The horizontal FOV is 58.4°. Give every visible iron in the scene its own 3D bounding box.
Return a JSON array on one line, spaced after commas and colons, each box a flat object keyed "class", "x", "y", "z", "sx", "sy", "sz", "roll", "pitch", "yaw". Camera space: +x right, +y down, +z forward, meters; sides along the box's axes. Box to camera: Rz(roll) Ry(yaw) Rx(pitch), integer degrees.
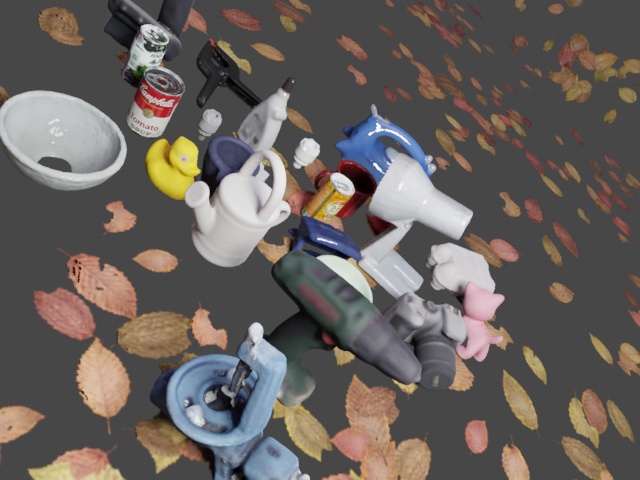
[{"class": "iron", "x": 0.166, "y": -0.177, "z": 1.251, "sx": 0.259, "sy": 0.141, "sz": 0.119, "roll": 35, "pitch": 39, "yaw": -9}]

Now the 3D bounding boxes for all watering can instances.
[{"class": "watering can", "x": -0.115, "y": -0.051, "z": 0.850, "sx": 0.101, "sy": 0.193, "sz": 0.173, "roll": 51, "pitch": 39, "yaw": 11}]

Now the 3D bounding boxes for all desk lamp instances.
[{"class": "desk lamp", "x": 0.160, "y": -0.024, "z": 1.044, "sx": 0.203, "sy": 0.213, "sz": 0.118, "roll": 43, "pitch": 38, "yaw": 1}]

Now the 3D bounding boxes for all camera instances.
[{"class": "camera", "x": 0.187, "y": 0.173, "z": 0.973, "sx": 0.143, "sy": 0.100, "sz": 0.137, "roll": 28, "pitch": 40, "yaw": -17}]

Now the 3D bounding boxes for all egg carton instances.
[{"class": "egg carton", "x": 0.290, "y": 0.070, "z": 1.183, "sx": 0.151, "sy": 0.069, "sz": 0.107, "roll": 19, "pitch": 44, "yaw": -27}]

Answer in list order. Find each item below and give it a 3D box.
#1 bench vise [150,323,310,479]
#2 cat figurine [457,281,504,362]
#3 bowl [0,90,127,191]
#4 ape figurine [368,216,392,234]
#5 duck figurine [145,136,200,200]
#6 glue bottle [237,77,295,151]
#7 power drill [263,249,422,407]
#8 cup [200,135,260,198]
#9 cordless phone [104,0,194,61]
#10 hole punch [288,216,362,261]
[{"class": "bench vise", "x": -0.073, "y": 0.188, "z": 0.640, "sx": 0.208, "sy": 0.219, "sz": 0.121, "roll": 35, "pitch": 39, "yaw": -9}, {"class": "cat figurine", "x": 0.302, "y": 0.148, "z": 1.081, "sx": 0.067, "sy": 0.117, "sz": 0.127, "roll": 10, "pitch": 48, "yaw": -34}, {"class": "bowl", "x": -0.365, "y": -0.126, "z": 0.803, "sx": 0.168, "sy": 0.074, "sz": 0.167, "roll": 23, "pitch": 42, "yaw": -22}, {"class": "ape figurine", "x": 0.152, "y": -0.043, "z": 1.153, "sx": 0.076, "sy": 0.092, "sz": 0.078, "roll": 29, "pitch": 40, "yaw": -15}, {"class": "duck figurine", "x": -0.228, "y": -0.128, "z": 0.914, "sx": 0.078, "sy": 0.086, "sz": 0.104, "roll": -18, "pitch": 67, "yaw": -48}, {"class": "glue bottle", "x": -0.092, "y": -0.232, "z": 1.057, "sx": 0.037, "sy": 0.173, "sz": 0.078, "roll": -7, "pitch": 59, "yaw": -44}, {"class": "power drill", "x": 0.002, "y": 0.134, "z": 0.764, "sx": 0.229, "sy": 0.208, "sz": 0.076, "roll": 50, "pitch": 39, "yaw": 10}, {"class": "cup", "x": -0.161, "y": -0.103, "z": 0.940, "sx": 0.092, "sy": 0.094, "sz": 0.118, "roll": 31, "pitch": 39, "yaw": -14}, {"class": "cordless phone", "x": -0.305, "y": -0.433, "z": 1.055, "sx": 0.148, "sy": 0.184, "sz": 0.094, "roll": 36, "pitch": 39, "yaw": -8}, {"class": "hole punch", "x": 0.009, "y": 0.004, "z": 0.988, "sx": 0.109, "sy": 0.091, "sz": 0.101, "roll": 24, "pitch": 42, "yaw": -22}]
